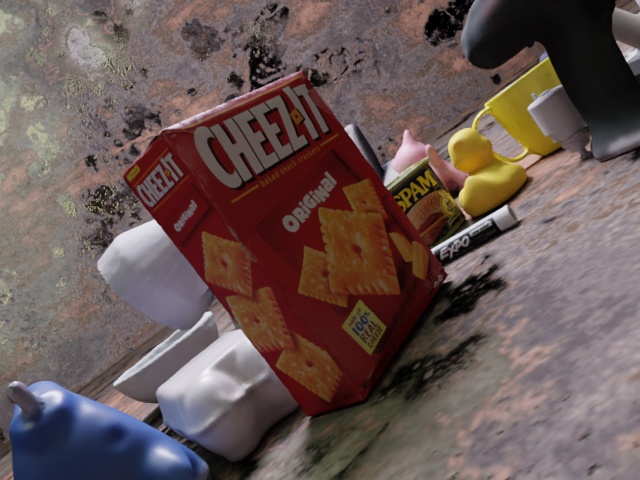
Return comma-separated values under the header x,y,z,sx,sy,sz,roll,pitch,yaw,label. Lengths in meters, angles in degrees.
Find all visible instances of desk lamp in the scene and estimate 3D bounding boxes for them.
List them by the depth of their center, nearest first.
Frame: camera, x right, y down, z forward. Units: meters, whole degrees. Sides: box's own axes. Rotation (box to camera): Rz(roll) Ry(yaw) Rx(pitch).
x,y,z,sx,sy,sz,roll,pitch,yaw,label
-0.093,0.036,0.605,0.203,0.213,0.118,-36,5,3,desk lamp

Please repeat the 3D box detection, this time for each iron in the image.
x,y,z,sx,sy,sz,roll,pitch,yaw,label
-0.181,0.162,0.436,0.119,0.141,0.257,-38,5,-26,iron

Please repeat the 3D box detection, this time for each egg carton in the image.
x,y,z,sx,sy,sz,roll,pitch,yaw,label
-0.075,0.125,0.477,0.107,0.069,0.150,-39,5,-28,egg carton

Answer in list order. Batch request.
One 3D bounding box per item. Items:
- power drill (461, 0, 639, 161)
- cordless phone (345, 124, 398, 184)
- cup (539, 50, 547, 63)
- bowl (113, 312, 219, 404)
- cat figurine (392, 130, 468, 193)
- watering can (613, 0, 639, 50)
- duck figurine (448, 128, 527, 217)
x,y,z,sx,sy,sz,roll,pitch,yaw,label
0.227,-0.180,0.469,0.076,0.208,0.229,-39,6,-29,power drill
0.108,-0.137,1.040,0.094,0.185,0.147,-38,5,-21,cordless phone
0.354,-0.232,0.766,0.091,0.095,0.118,-35,5,12,cup
-0.203,0.180,0.817,0.167,0.075,0.167,-36,5,4,bowl
0.157,-0.112,0.861,0.067,0.118,0.127,-36,5,-6,cat figurine
0.307,-0.230,0.482,0.172,0.194,0.101,-34,5,19,watering can
0.173,-0.081,0.629,0.077,0.086,0.105,-32,6,35,duck figurine
